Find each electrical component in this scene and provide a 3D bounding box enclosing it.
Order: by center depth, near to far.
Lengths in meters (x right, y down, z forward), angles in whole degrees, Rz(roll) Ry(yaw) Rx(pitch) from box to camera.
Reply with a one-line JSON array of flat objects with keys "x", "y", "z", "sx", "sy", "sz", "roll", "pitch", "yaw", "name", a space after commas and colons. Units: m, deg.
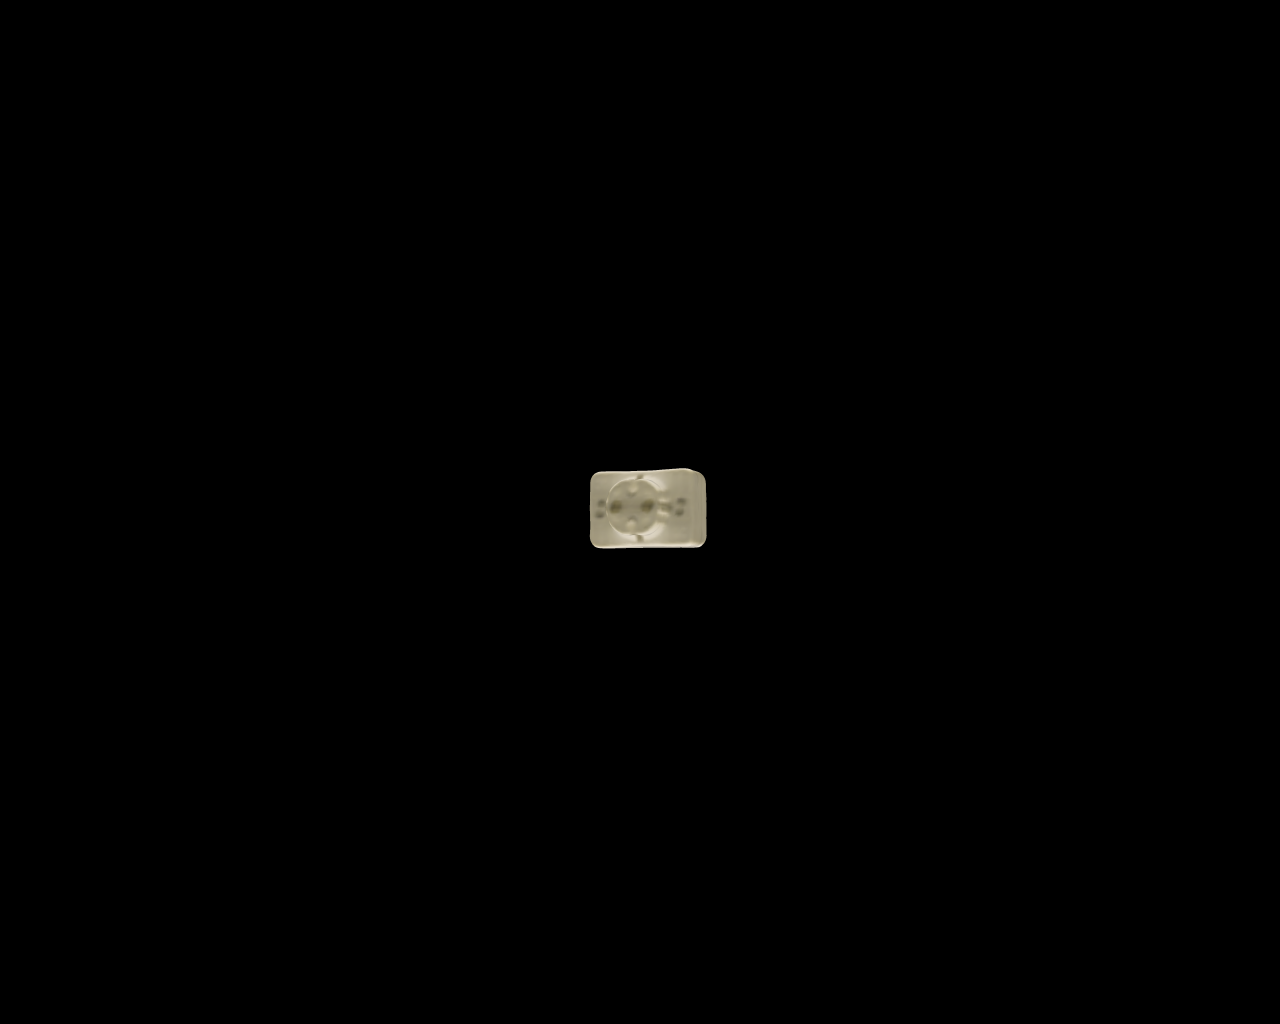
[{"x": 0.001, "y": -0.003, "z": 0.650, "sx": 0.066, "sy": 0.047, "sz": 0.077, "roll": -1, "pitch": -3, "yaw": 15, "name": "electrical component"}]
